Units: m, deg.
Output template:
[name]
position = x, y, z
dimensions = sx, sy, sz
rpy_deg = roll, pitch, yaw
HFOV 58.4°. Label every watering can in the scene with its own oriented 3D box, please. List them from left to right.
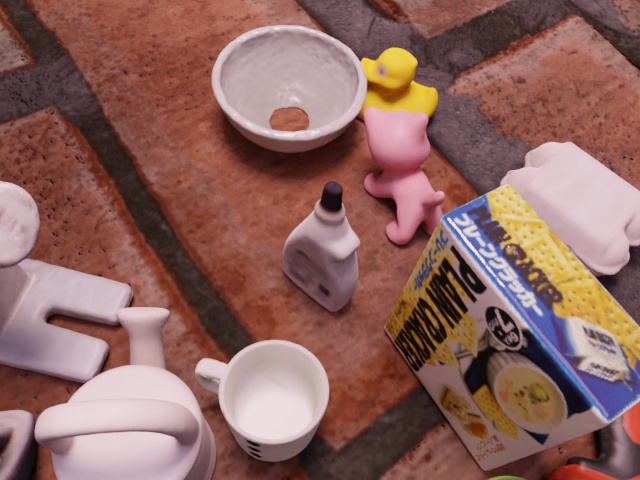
[watering can]
position = -0.134, 0.133, 0.404
dimensions = 0.101, 0.194, 0.172
rpy_deg = -19, 65, -15

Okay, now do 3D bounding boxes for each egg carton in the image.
[egg carton]
position = 0.269, -0.034, 0.609
dimensions = 0.150, 0.069, 0.107
rpy_deg = 41, 65, 16

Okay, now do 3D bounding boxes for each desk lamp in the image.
[desk lamp]
position = -0.275, 0.013, 0.444
dimensions = 0.203, 0.213, 0.118
rpy_deg = 13, 61, 1

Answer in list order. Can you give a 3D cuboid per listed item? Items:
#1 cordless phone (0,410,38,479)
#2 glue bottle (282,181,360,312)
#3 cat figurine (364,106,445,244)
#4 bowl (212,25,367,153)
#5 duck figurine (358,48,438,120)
[cordless phone]
position = -0.288, 0.152, 0.383
dimensions = 0.148, 0.185, 0.094
rpy_deg = -11, 63, -12
[glue bottle]
position = 0.005, 0.002, 0.502
dimensions = 0.078, 0.173, 0.037
rpy_deg = 40, 65, 16
[cat figurine]
position = 0.089, -0.076, 0.586
dimensions = 0.067, 0.118, 0.127
rpy_deg = -19, 65, -15
[bowl]
position = -0.034, -0.157, 0.641
dimensions = 0.167, 0.075, 0.167
rpy_deg = 3, 61, -4
[duck figurine]
position = 0.089, -0.180, 0.661
dimensions = 0.104, 0.086, 0.077
rpy_deg = 11, 61, 0
